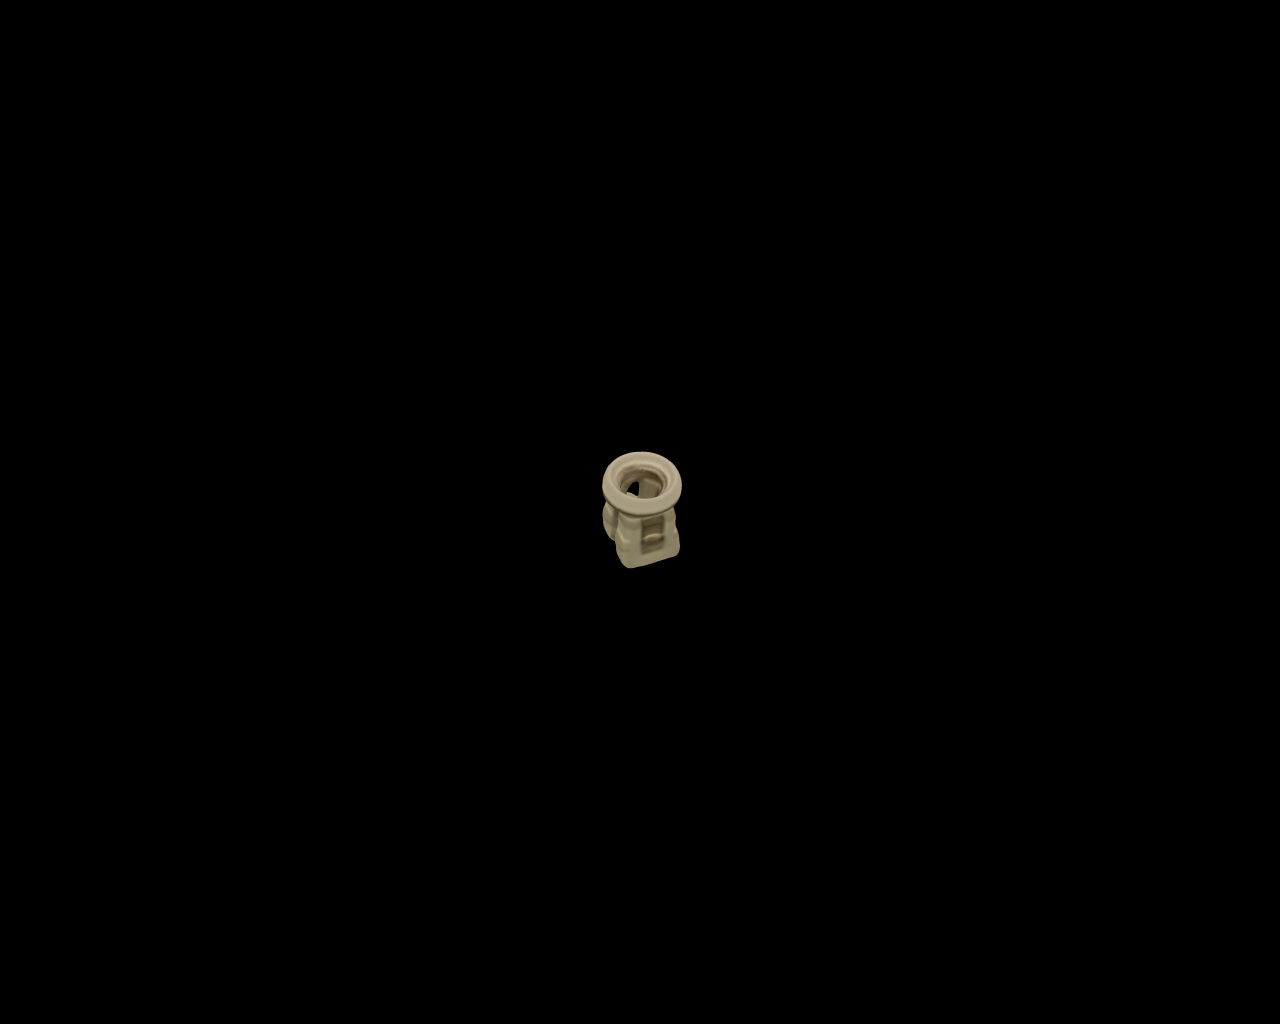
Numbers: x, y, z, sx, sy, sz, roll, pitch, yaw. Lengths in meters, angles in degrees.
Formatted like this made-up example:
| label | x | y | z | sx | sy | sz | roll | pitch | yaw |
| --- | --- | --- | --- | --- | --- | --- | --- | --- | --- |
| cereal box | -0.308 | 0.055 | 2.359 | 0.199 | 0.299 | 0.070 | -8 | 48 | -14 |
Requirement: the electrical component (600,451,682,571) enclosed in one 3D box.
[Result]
| label | x | y | z | sx | sy | sz | roll | pitch | yaw |
| --- | --- | --- | --- | --- | --- | --- | --- | --- | --- |
| electrical component | 0.001 | -0.003 | 0.650 | 0.048 | 0.055 | 0.066 | -15 | 47 | -15 |
